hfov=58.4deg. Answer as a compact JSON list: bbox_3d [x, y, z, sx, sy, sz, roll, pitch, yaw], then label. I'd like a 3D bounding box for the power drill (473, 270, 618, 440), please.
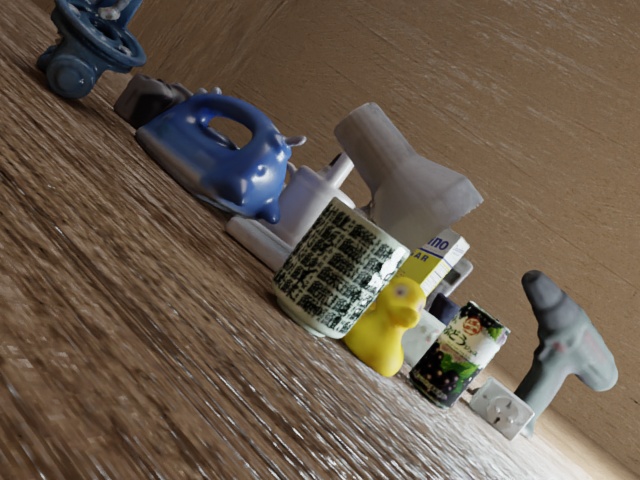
[{"bbox_3d":[0.335,0.185,0.869,0.230,0.208,0.075,37,3,-17],"label":"power drill"}]

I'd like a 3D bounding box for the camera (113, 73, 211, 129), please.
[{"bbox_3d":[-0.238,-0.201,0.951,0.136,0.101,0.143,39,3,21],"label":"camera"}]

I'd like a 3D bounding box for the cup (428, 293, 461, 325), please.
[{"bbox_3d":[0.254,0.174,1.132,0.118,0.095,0.091,38,3,-3],"label":"cup"}]

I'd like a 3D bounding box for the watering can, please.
[{"bbox_3d":[0.009,-0.058,0.818,0.173,0.194,0.100,37,3,-18],"label":"watering can"}]

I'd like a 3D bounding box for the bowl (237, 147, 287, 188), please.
[{"bbox_3d":[-0.117,-0.098,1.054,0.167,0.074,0.167,38,3,-2],"label":"bowl"}]

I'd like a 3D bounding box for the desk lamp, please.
[{"bbox_3d":[0.042,-0.031,0.638,0.203,0.213,0.118,38,3,5],"label":"desk lamp"}]

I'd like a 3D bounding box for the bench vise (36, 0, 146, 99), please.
[{"bbox_3d":[-0.272,-0.286,0.712,0.206,0.219,0.122,41,4,41],"label":"bench vise"}]

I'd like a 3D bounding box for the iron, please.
[{"bbox_3d":[-0.136,-0.134,0.759,0.257,0.141,0.119,40,4,28],"label":"iron"}]

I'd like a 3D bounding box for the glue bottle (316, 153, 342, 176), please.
[{"bbox_3d":[-0.017,-0.074,0.953,0.078,0.173,0.037,37,3,-14],"label":"glue bottle"}]

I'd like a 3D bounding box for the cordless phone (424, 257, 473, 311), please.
[{"bbox_3d":[0.281,0.132,1.217,0.147,0.185,0.094,40,4,29],"label":"cordless phone"}]

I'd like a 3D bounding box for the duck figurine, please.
[{"bbox_3d":[0.066,0.074,0.556,0.078,0.086,0.104,37,3,-9],"label":"duck figurine"}]
